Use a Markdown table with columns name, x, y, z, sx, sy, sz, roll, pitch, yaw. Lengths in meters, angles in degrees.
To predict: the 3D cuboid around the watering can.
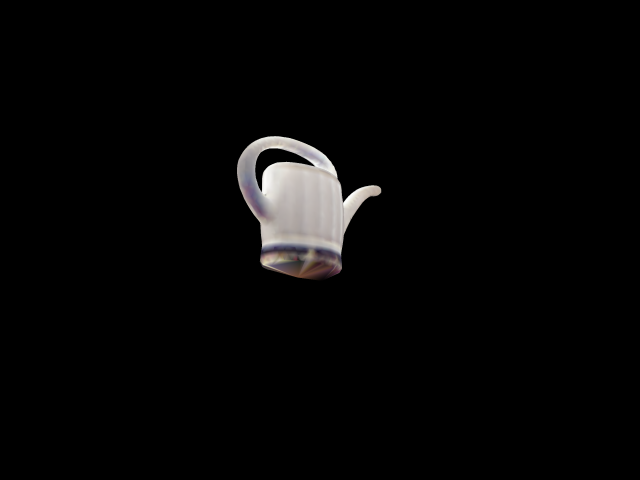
| name | x | y | z | sx | sy | sz | roll | pitch | yaw |
| --- | --- | --- | --- | --- | --- | --- | --- | --- | --- |
| watering can | 0.003 | -0.043 | 0.850 | 0.103 | 0.227 | 0.346 | -14 | -20 | 41 |
